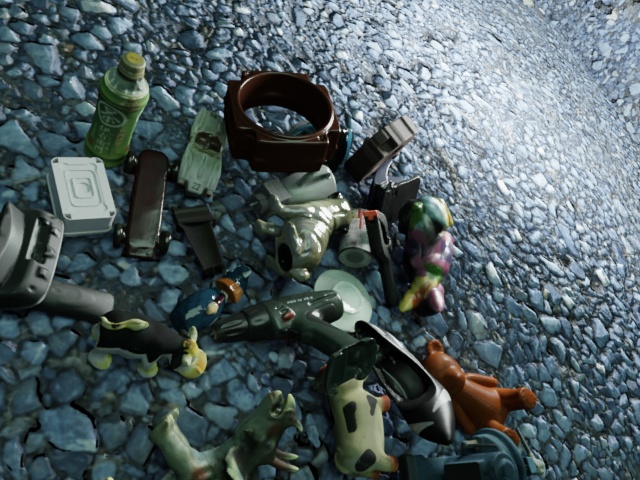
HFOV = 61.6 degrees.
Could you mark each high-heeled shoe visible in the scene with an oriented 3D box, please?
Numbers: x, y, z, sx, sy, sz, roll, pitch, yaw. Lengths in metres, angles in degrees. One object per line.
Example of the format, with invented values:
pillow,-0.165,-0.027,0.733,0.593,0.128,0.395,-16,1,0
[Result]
high-heeled shoe,0.134,0.223,0.891,0.086,0.249,0.145,-39,111,-4

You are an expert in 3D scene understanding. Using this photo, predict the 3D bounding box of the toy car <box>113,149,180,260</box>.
toy car,-0.284,-0.059,0.879,0.089,0.053,0.202,10,63,-23

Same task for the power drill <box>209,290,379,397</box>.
power drill,-0.028,0.156,0.843,0.232,0.085,0.208,-14,25,-38

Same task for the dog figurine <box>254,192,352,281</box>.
dog figurine,-0.001,-0.006,0.983,0.190,0.121,0.172,-5,69,-34

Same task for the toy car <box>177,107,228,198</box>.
toy car,-0.214,-0.163,0.997,0.073,0.056,0.202,21,50,-21

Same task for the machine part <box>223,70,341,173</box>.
machine part,-0.074,-0.226,1.008,0.201,0.087,0.201,-1,54,-20

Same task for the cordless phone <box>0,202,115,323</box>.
cordless phone,-0.372,0.038,0.754,0.184,0.089,0.147,23,49,-34

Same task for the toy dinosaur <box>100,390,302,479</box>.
toy dinosaur,-0.187,0.339,0.644,0.192,0.131,0.405,46,52,2

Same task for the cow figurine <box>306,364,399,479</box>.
cow figurine,0.049,0.276,0.865,0.127,0.085,0.195,17,53,-32

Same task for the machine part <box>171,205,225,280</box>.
machine part,-0.200,-0.001,0.911,0.084,0.039,0.139,-3,61,-41

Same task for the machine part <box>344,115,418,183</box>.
machine part,0.135,-0.198,1.183,0.056,0.179,0.179,51,47,3

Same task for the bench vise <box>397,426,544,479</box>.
bench vise,0.249,0.367,0.845,0.240,0.223,0.129,9,52,-30

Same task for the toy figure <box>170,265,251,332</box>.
toy figure,-0.167,0.092,0.854,0.064,0.057,0.154,28,42,26

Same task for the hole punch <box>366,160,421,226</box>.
hole punch,0.139,-0.097,1.150,0.116,0.142,0.092,-27,55,-34

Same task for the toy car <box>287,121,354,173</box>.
toy car,-0.017,-0.204,1.139,0.162,0.109,0.103,-14,47,-28

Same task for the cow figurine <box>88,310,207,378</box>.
cow figurine,-0.230,0.144,0.753,0.167,0.098,0.068,18,46,-24

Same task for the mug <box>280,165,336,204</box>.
mug,-0.028,-0.102,1.055,0.107,0.109,0.081,-20,81,-28

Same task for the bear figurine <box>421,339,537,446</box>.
bear figurine,0.272,0.275,0.985,0.196,0.132,0.120,41,68,-12

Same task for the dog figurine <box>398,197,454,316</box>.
dog figurine,0.209,0.044,1.080,0.191,0.109,0.219,69,27,-42
